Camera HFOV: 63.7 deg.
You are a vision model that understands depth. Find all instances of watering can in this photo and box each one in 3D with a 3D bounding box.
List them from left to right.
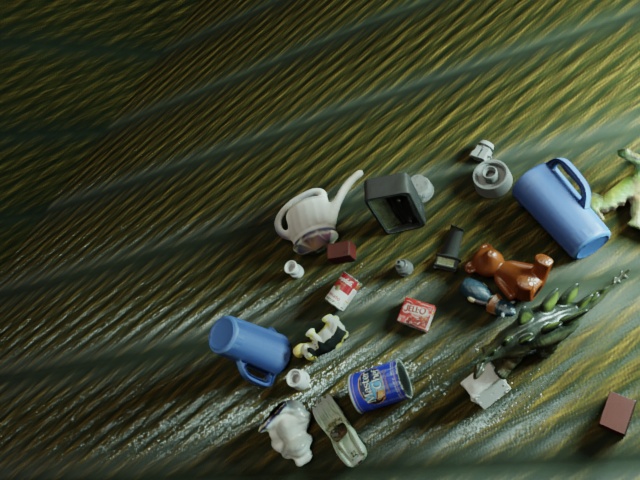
[{"bbox_3d":[0.005,-0.084,1.678,0.345,0.102,0.229,-25,56,16],"label":"watering can"}]

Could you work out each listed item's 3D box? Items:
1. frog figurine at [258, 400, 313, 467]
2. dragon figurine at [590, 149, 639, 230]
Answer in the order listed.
[{"bbox_3d":[-0.073,0.526,1.411,0.160,0.122,0.138,44,81,2],"label":"frog figurine"},{"bbox_3d":[0.848,-0.107,1.243,0.410,0.121,0.244,3,84,33],"label":"dragon figurine"}]
